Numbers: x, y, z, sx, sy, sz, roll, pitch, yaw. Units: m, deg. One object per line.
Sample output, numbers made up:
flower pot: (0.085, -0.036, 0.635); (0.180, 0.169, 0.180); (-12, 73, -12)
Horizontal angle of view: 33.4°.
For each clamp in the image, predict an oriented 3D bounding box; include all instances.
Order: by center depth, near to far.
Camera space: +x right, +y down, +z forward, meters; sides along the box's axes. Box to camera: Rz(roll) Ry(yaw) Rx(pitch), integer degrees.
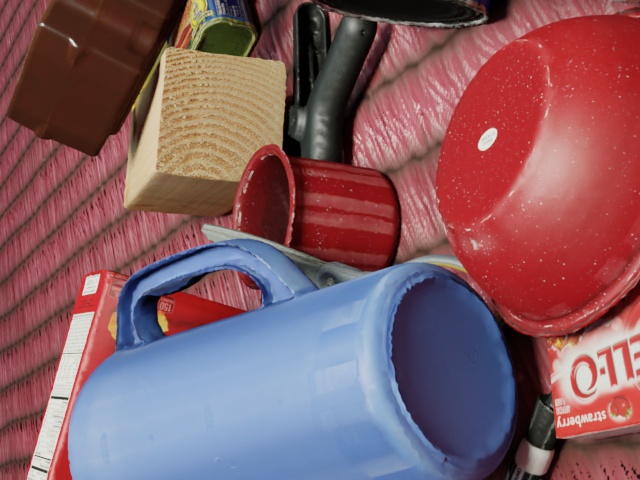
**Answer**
clamp: (-0.005, -0.091, 0.763); (0.120, 0.039, 0.171); (-120, 43, -65)

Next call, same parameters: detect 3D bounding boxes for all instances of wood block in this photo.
wood block: (-0.096, -0.076, 0.838); (0.206, 0.090, 0.091); (160, 113, -73)

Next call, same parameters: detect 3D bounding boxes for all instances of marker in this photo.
marker: (0.099, 0.127, 0.535); (0.020, 0.020, 0.121); (50, 129, 54)

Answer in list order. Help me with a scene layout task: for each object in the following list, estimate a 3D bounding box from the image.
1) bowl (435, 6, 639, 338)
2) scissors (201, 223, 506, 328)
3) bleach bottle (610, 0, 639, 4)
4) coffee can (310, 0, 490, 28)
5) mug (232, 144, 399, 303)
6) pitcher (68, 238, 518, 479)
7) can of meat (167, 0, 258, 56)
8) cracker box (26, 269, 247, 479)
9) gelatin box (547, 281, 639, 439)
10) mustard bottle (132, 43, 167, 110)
bowl: (0.099, -0.040, 0.488); (0.162, 0.055, 0.162); (-53, 26, 41)
scissors: (0.017, 0.042, 0.613); (0.202, 0.016, 0.096); (4, 107, 32)
bleach bottle: (0.037, -0.180, 0.515); (0.251, 0.068, 0.102); (13, 95, 24)
coffee can: (0.053, -0.198, 0.597); (0.103, 0.102, 0.140); (12, 96, 63)
mug: (-0.005, 0.001, 0.693); (0.093, 0.081, 0.117); (28, 109, 61)
pitcher: (-0.022, 0.084, 0.574); (0.243, 0.149, 0.145); (-24, 36, 43)
can of meat: (-0.099, -0.188, 0.944); (0.102, 0.057, 0.084); (-53, 43, 46)
cracker box: (-0.105, 0.144, 0.730); (0.072, 0.164, 0.213); (-15, 59, 62)
gelatin box: (0.137, 0.046, 0.465); (0.089, 0.030, 0.073); (-30, 59, 58)
mustard bottle: (-0.152, -0.166, 1.040); (0.096, 0.058, 0.191); (155, 118, -62)
